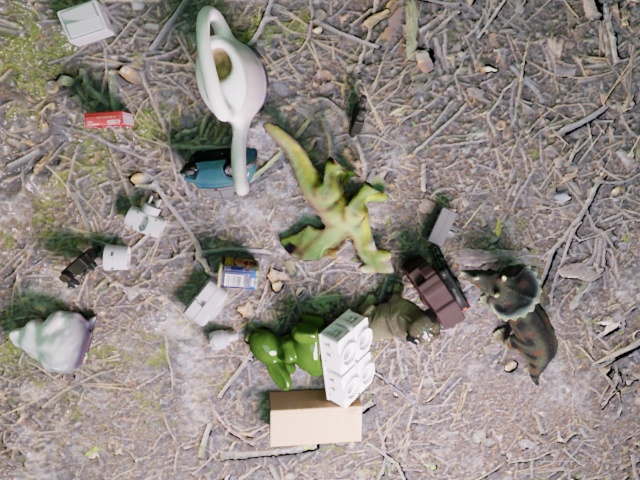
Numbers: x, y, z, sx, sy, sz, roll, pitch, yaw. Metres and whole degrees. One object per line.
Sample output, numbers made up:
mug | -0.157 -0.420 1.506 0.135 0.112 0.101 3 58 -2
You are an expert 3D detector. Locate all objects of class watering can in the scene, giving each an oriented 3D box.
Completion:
watering can | -0.166 -0.271 1.007 0.104 0.227 0.344 -8 102 14

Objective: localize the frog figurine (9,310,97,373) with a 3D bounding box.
frog figurine | -0.566 0.209 1.080 0.159 0.125 0.135 12 117 -20

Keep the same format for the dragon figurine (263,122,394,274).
dragon figurine | 0.003 -0.056 1.122 0.409 0.124 0.241 31 102 -9
